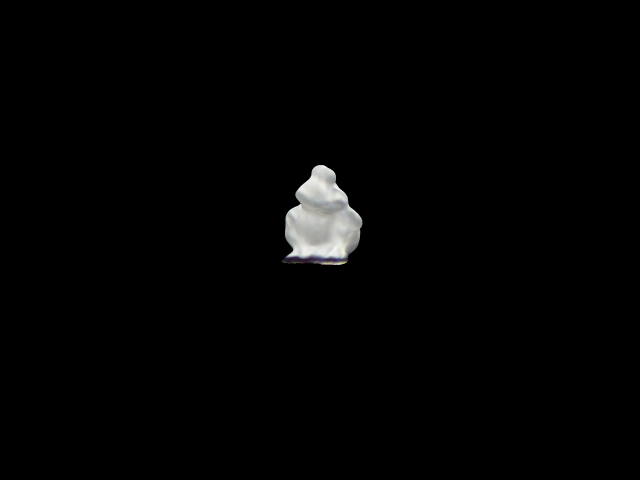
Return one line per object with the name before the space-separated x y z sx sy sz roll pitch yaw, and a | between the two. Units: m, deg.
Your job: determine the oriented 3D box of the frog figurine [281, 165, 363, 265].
frog figurine | 0.003 -0.043 0.850 0.137 0.159 0.123 3 5 43
